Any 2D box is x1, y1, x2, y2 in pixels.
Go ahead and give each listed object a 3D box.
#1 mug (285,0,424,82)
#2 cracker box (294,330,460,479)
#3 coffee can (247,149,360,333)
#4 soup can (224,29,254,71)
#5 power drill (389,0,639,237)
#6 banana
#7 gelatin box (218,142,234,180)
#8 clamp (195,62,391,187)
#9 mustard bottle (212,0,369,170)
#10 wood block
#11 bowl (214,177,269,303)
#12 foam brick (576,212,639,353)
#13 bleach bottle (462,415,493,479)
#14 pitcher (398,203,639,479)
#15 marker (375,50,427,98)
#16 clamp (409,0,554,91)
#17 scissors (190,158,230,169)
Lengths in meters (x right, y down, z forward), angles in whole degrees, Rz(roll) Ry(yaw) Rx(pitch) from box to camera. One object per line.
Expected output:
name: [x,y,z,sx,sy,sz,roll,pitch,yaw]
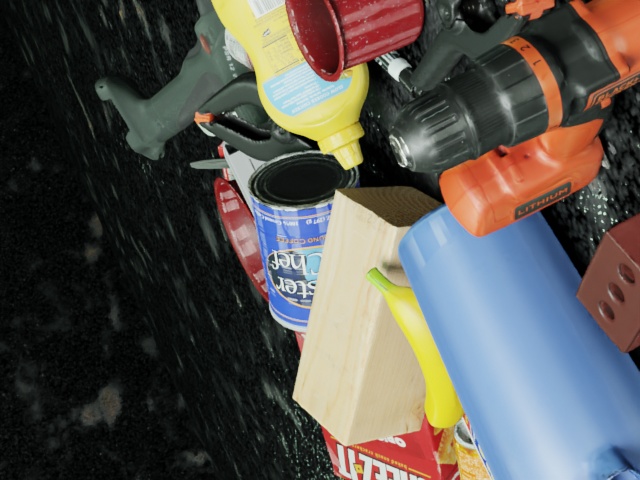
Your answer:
mug: [0.028,-0.191,0.838,0.093,0.081,0.117,51,157,39]
cracker box: [0.069,0.174,1.112,0.164,0.072,0.213,14,129,41]
coffee can: [-0.007,0.001,0.998,0.103,0.102,0.140,43,149,50]
soup can: [-0.048,-0.197,1.066,0.102,0.068,0.068,40,149,55]
power drill: [0.118,-0.063,0.613,0.057,0.184,0.188,62,171,15]
banana: [0.094,0.101,0.883,0.070,0.037,0.197,41,159,49]
gelatin box: [-0.072,-0.083,1.271,0.089,0.030,0.073,10,133,22]
clamp: [-0.023,-0.106,1.023,0.210,0.036,0.164,3,125,31]
mustard bottle: [-0.012,-0.150,0.918,0.191,0.096,0.058,64,-168,-4]
wood block: [0.052,0.064,0.942,0.090,0.090,0.206,35,121,47]
bowl: [-0.059,-0.007,1.200,0.162,0.055,0.162,56,162,27]
foam brick: [0.203,0.023,0.661,0.053,0.051,0.078,56,160,28]
bleach bottle: [0.167,0.173,0.936,0.251,0.068,0.103,61,162,25]
pitcher: [0.153,0.089,0.778,0.149,0.144,0.243,-40,68,42]
marker: [0.055,-0.157,0.905,0.121,0.020,0.020,51,157,38]
clamp: [0.101,-0.153,0.749,0.172,0.039,0.120,35,146,58]
scissors: [-0.069,-0.079,1.227,0.096,0.016,0.202,34,158,-24]
